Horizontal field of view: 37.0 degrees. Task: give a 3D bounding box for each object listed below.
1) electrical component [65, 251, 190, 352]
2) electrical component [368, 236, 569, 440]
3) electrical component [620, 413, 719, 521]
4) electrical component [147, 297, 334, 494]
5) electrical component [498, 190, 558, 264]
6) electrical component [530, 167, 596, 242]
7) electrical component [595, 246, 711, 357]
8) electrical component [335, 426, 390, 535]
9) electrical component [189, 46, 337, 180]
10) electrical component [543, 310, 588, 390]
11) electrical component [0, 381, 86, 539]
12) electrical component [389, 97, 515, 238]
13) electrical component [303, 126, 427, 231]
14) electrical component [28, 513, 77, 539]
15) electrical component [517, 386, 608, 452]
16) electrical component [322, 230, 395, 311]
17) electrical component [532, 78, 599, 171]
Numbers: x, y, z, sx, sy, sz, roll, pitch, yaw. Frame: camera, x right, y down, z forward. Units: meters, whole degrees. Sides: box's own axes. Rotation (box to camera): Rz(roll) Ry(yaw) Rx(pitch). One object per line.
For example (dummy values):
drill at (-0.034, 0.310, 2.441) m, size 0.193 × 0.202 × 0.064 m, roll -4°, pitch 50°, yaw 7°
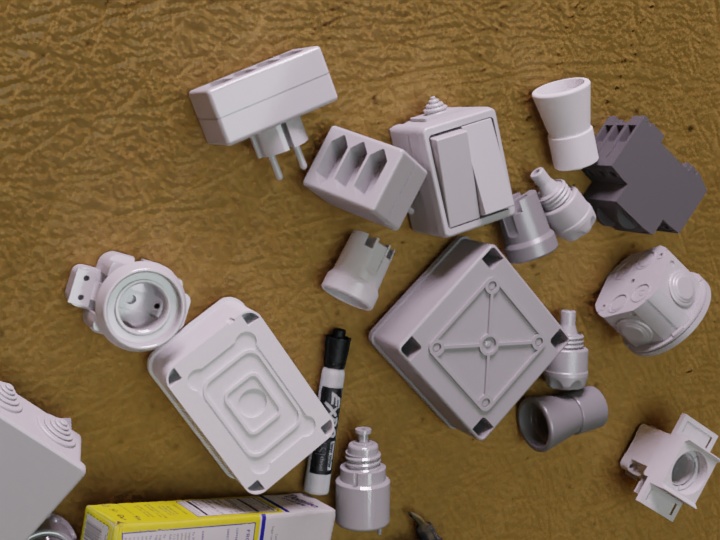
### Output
electrical component at (-0.145, 0.021, 0.691) m, size 0.078 × 0.057 × 0.058 m, roll 17°, pitch 91°, yaw -26°
electrical component at (0.081, 0.050, 0.799) m, size 0.108 × 0.056 × 0.108 m, roll -47°, pitch 113°, yaw -12°
electrical component at (0.254, 0.159, 0.889) m, size 0.042 × 0.064 × 0.081 m, roll 34°, pitch 84°, yaw -25°
electrical component at (-0.081, 0.084, 0.729) m, size 0.078 × 0.057 × 0.113 m, roll -38°, pitch 111°, yaw -15°
electrical component at (0.125, -0.033, 0.816) m, size 0.040 × 0.040 × 0.046 m, roll -25°, pitch 102°, yaw -19°
electrical component at (0.153, -0.053, 0.829) m, size 0.035 × 0.035 × 0.061 m, roll -46°, pitch 111°, yaw -12°
electrical component at (0.231, 0.024, 0.851) m, size 0.051 × 0.080 × 0.080 m, roll 41°, pitch 80°, yaw -18°
electrical component at (0.002, 0.154, 0.787) m, size 0.040 × 0.040 × 0.078 m, roll -3°, pitch 99°, yaw -24°
electrical component at (-0.058, -0.099, 0.718) m, size 0.083 × 0.047 × 0.075 m, roll -26°, pitch 107°, yaw -19°
electrical component at (0.164, 0.062, 0.850) m, size 0.035 × 0.035 × 0.061 m, roll -1°, pitch 95°, yaw -24°
electrical component at (-0.230, 0.121, 0.661) m, size 0.100 × 0.048 × 0.099 m, roll 40°, pitch 96°, yaw -22°
electrical component at (0.067, -0.077, 0.771) m, size 0.062 × 0.061 × 0.096 m, roll -19°, pitch 105°, yaw -21°
electrical component at (0.012, -0.057, 0.752) m, size 0.077 × 0.066 × 0.047 m, roll 34°, pitch 82°, yaw -54°
electrical component at (-0.202, 0.186, 0.686) m, size 0.048 × 0.062 × 0.048 m, roll -4°, pitch 99°, yaw -23°
electrical component at (0.164, 0.115, 0.855) m, size 0.065 × 0.044 × 0.044 m, roll -12°, pitch 102°, yaw -28°
electrical component at (0.000, 0.000, 0.765) m, size 0.040 × 0.040 × 0.046 m, roll 31°, pitch 78°, yaw -25°
electrical component at (0.159, -0.109, 0.820) m, size 0.044 × 0.044 × 0.065 m, roll -24°, pitch 112°, yaw -20°
